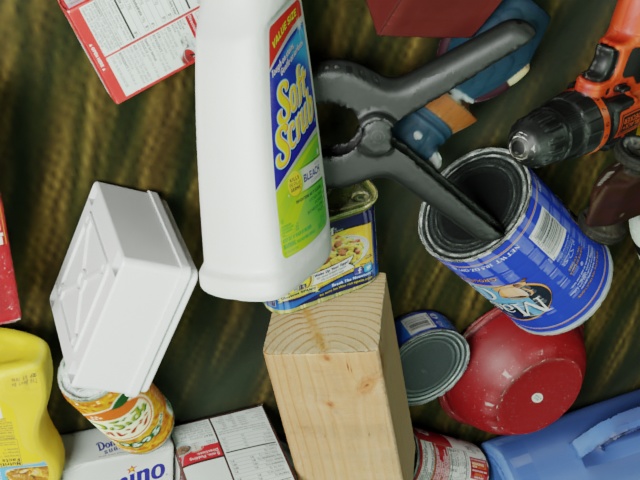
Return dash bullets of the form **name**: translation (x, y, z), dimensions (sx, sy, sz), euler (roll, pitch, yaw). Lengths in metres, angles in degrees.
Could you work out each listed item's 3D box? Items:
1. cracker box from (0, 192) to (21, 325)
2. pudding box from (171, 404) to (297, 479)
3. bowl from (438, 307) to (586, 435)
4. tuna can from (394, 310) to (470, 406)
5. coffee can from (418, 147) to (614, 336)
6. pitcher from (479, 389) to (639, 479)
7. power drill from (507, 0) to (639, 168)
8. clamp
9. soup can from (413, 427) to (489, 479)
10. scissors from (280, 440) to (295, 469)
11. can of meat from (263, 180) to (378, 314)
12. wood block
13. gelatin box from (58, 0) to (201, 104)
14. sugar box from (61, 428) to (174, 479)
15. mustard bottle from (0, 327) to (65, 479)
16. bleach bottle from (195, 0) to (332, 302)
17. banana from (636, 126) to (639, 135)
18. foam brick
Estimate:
- **cracker box**: translation (-0.306, -0.008, 0.654), dimensions (0.213, 0.072, 0.164), euler (-13, 128, -19)
- **pudding box**: translation (-0.071, 0.196, 0.886), dimensions (0.090, 0.113, 0.039), euler (-10, 135, -19)
- **bowl**: translation (0.194, 0.132, 1.011), dimensions (0.162, 0.055, 0.162), euler (-13, 127, -17)
- **tuna can**: translation (0.088, 0.105, 0.953), dimensions (0.086, 0.034, 0.086), euler (-13, 128, -18)
- **coffee can**: translation (0.161, 0.004, 0.871), dimensions (0.103, 0.103, 0.140), euler (-46, 130, 9)
- **pitcher**: translation (0.285, 0.222, 1.072), dimensions (0.242, 0.145, 0.149), euler (-12, 101, -15)
- **power drill**: translation (0.213, -0.151, 0.787), dimensions (0.184, 0.057, 0.188), euler (-25, 137, -42)
- **clamp**: translation (0.046, -0.088, 0.747), dimensions (0.210, 0.036, 0.165), euler (9, 115, -4)
- **soup can**: translation (0.104, 0.218, 1.019), dimensions (0.102, 0.068, 0.068), euler (21, 112, -36)
- **scissors**: translation (-0.004, 0.245, 1.020), dimensions (0.201, 0.016, 0.096), euler (27, 108, -37)
- **can of meat**: translation (-0.005, 0.001, 0.818), dimensions (0.102, 0.057, 0.084), euler (-18, 131, -14)
- **wood block**: translation (0.022, 0.136, 0.883), dimensions (0.090, 0.090, 0.206), euler (-3, 128, 12)
- **gelatin box**: translation (-0.110, -0.141, 0.682), dimensions (0.089, 0.030, 0.073), euler (-30, 131, -7)
- **sugar box**: translation (-0.174, 0.236, 0.909), dimensions (0.093, 0.048, 0.176), euler (-9, 127, -20)
- **mustard bottle**: translation (-0.243, 0.154, 0.805), dimensions (0.096, 0.058, 0.192), euler (0, 125, -3)
- **bleach bottle**: translation (-0.043, -0.095, 0.673), dimensions (0.102, 0.068, 0.251), euler (-39, 129, -55)
- **banana**: translation (0.310, -0.131, 0.892), dimensions (0.069, 0.037, 0.198), euler (13, 116, -33)
- **foam brick**: translation (0.076, -0.174, 0.725), dimensions (0.078, 0.053, 0.051), euler (-3, 153, -23)
